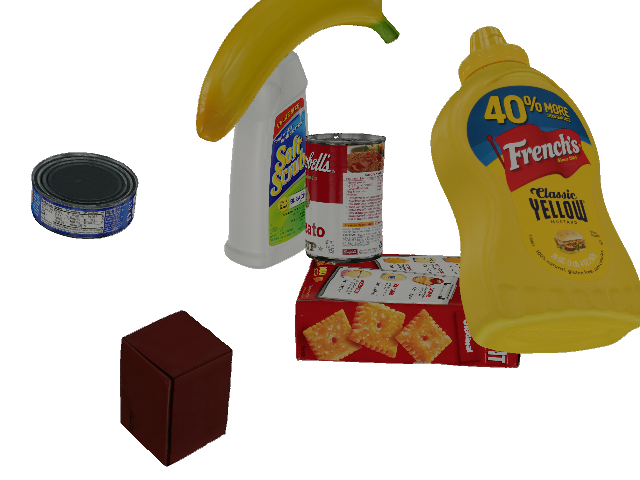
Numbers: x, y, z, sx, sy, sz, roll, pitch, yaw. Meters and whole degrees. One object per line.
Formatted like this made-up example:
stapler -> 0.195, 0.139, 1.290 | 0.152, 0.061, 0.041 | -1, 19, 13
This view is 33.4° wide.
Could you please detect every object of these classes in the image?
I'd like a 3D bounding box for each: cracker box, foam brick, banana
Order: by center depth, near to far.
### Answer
foam brick -> -0.095, 0.095, 0.695 | 0.051, 0.078, 0.053 | -25, 46, -38
banana -> -0.016, -0.133, 0.702 | 0.197, 0.069, 0.037 | -34, 14, -36
cracker box -> 0.089, 0.068, 1.078 | 0.214, 0.072, 0.164 | 2, 16, 6

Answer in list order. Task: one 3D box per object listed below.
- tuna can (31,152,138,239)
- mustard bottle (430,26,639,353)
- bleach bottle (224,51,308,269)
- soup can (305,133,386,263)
tuna can -> -0.194, -0.037, 0.879 | 0.086, 0.034, 0.086 | 8, 32, -6
mustard bottle -> 0.111, -0.036, 0.588 | 0.096, 0.191, 0.058 | 1, -27, -20
bleach bottle -> -0.057, -0.102, 1.150 | 0.068, 0.251, 0.102 | 20, 32, 36
soup can -> 0.021, -0.037, 0.903 | 0.068, 0.102, 0.068 | 0, 11, 0
